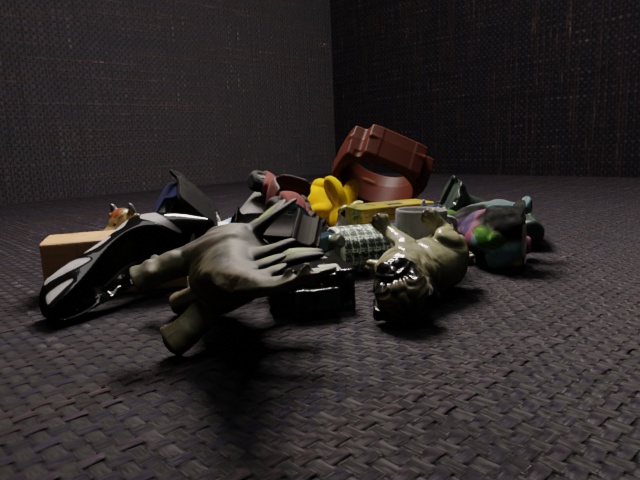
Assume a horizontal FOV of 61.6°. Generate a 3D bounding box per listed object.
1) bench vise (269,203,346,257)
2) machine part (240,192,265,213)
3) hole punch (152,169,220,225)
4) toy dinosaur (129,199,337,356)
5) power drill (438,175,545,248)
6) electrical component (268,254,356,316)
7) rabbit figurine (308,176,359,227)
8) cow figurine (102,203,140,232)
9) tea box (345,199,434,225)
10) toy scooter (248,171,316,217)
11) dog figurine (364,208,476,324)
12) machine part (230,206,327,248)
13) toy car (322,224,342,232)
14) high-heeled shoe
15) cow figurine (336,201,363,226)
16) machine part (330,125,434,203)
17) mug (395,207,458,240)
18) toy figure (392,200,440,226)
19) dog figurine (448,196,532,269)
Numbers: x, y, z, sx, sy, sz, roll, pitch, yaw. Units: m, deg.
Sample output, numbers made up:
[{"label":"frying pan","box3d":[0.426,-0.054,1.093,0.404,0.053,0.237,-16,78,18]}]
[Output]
[{"label":"bench vise","box3d":[-0.070,0.008,0.877,0.241,0.128,0.223,2,13,43]},{"label":"machine part","box3d":[-0.138,-0.043,1.133,0.079,0.079,0.243,1,30,17]},{"label":"hole punch","box3d":[-0.278,-0.059,1.105,0.092,0.142,0.116,-39,33,15]},{"label":"toy dinosaur","box3d":[-0.099,0.028,0.593,0.198,0.105,0.472,-31,14,-8]},{"label":"power drill","box3d":[0.352,-0.056,1.108,0.207,0.086,0.232,28,16,-5]},{"label":"electrical component","box3d":[-0.015,0.061,0.727,0.115,0.058,0.134,-6,11,-8]},{"label":"rabbit figurine","box3d":[0.038,-0.063,1.211,0.122,0.162,0.173,5,23,-33]},{"label":"cow figurine","box3d":[-0.307,-0.007,0.977,0.086,0.127,0.195,2,8,38]},{"label":"tea box","box3d":[0.138,-0.025,1.056,0.169,0.098,0.068,-5,11,-25]},{"label":"toy scooter","box3d":[-0.061,-0.083,1.109,0.135,0.075,0.184,1,39,-32]},{"label":"dog figurine","box3d":[0.144,0.049,0.705,0.172,0.121,0.191,-6,24,-2]},{"label":"machine part","box3d":[-0.064,-0.014,0.787,0.139,0.039,0.084,7,48,6]},{"label":"toy car","box3d":[-0.002,-0.003,1.086,0.073,0.056,0.202,-13,12,-16]},{"label":"high-heeled shoe","box3d":[-0.262,0.032,0.748,0.249,0.086,0.145,-24,25,-7]},{"label":"cow figurine","box3d":[0.113,-0.038,1.128,0.167,0.098,0.068,-9,6,-28]},{"label":"machine part","box3d":[0.137,-0.158,1.221,0.201,0.087,0.201,22,-25,-8]},{"label":"mug","box3d":[0.173,0.001,0.875,0.109,0.107,0.081,-3,11,-26]},{"label":"toy figure","box3d":[0.150,-0.017,0.953,0.154,0.064,0.058,-30,3,25]},{"label":"dog figurine","box3d":[0.256,-0.012,0.949,0.219,0.108,0.191,-2,12,28]}]
